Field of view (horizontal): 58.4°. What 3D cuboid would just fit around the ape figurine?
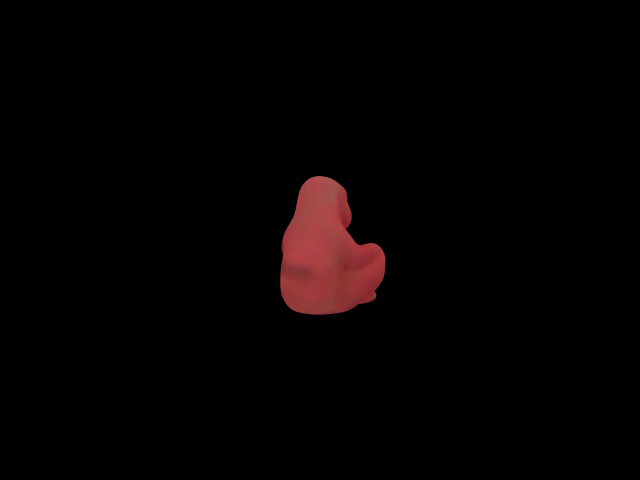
[{"bbox_3d":[0.004,0.001,0.400,0.077,0.092,0.076,10,15,42],"label":"ape figurine"}]
